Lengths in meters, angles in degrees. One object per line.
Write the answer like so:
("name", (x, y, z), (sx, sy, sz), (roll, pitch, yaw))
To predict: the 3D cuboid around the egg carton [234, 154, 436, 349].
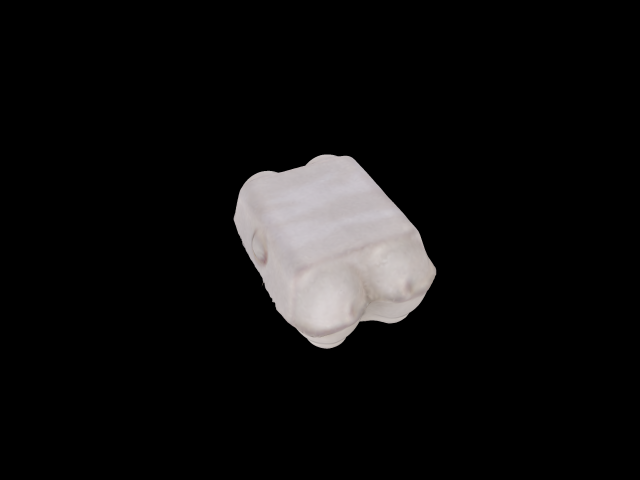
("egg carton", (0.004, 0.001, 0.400), (0.107, 0.069, 0.150), (-19, 46, -19))
